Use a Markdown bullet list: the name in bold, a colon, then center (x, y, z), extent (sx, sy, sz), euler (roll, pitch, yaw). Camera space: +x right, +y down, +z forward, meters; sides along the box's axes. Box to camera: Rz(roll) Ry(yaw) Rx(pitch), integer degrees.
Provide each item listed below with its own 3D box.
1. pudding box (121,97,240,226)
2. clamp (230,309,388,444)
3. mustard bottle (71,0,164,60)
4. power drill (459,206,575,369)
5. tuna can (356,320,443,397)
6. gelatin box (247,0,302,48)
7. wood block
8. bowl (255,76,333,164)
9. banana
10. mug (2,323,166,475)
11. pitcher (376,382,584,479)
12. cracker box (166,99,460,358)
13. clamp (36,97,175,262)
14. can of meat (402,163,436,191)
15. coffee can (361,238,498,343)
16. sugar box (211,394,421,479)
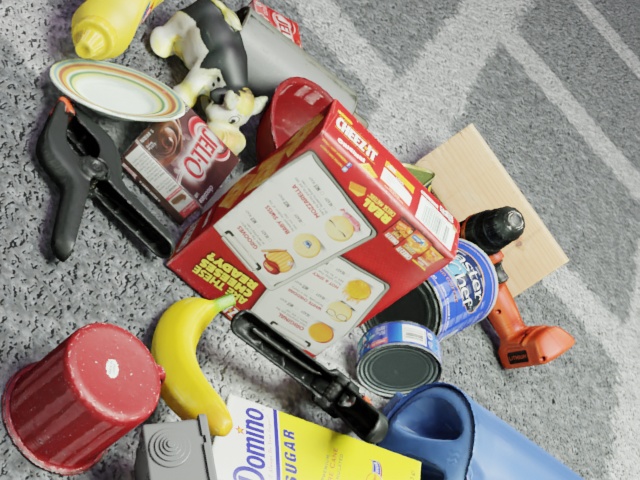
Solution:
- **pudding box**: center (-0.136, -0.078, 1.038), extent (0.090, 0.039, 0.113), euler (45, 34, -11)
- **clamp**: center (0.005, 0.129, 0.947), extent (0.165, 0.036, 0.210), euler (38, -4, 17)
- **mustard bottle**: center (-0.197, -0.229, 1.052), extent (0.058, 0.096, 0.191), euler (42, 35, -16)
- **power drill**: center (0.217, 0.054, 1.236), extent (0.057, 0.185, 0.187), euler (-29, 89, -20)
- **tuna can**: center (0.079, 0.120, 1.071), extent (0.086, 0.086, 0.033), euler (33, 37, -27)
- **gelatin box**: center (-0.056, -0.241, 1.292), extent (0.073, 0.030, 0.089), euler (23, 44, -37)
- **wood block**: center (0.214, -0.034, 1.347), extent (0.206, 0.091, 0.090), euler (56, 7, 5)
- **bowl**: center (-0.020, -0.092, 1.158), extent (0.161, 0.055, 0.162), euler (31, 48, -43)
- **banana**: center (-0.106, 0.096, 0.878), extent (0.198, 0.069, 0.037), euler (-97, 173, -60)
- **mug**: center (-0.163, 0.113, 0.790), extent (0.117, 0.082, 0.093), euler (0, 59, -50)
- **pitcher**: center (0.168, 0.240, 1.044), extent (0.242, 0.145, 0.149), euler (34, 52, -32)
- **cracker box**: center (-0.006, 0.001, 0.962), extent (0.164, 0.214, 0.072), euler (43, 33, -15)
- **clamp**: center (-0.194, -0.049, 0.941), extent (0.120, 0.039, 0.171), euler (14, 49, -45)
- **can of meat**: center (0.087, -0.031, 1.210), extent (0.057, 0.084, 0.101), euler (16, 27, 22)
- **coffee can**: center (0.118, 0.060, 1.157), extent (0.140, 0.103, 0.103), euler (-19, 74, -55)
- **sugar box**: center (-0.008, 0.197, 0.875), extent (0.176, 0.048, 0.093), euler (22, 37, -7)
